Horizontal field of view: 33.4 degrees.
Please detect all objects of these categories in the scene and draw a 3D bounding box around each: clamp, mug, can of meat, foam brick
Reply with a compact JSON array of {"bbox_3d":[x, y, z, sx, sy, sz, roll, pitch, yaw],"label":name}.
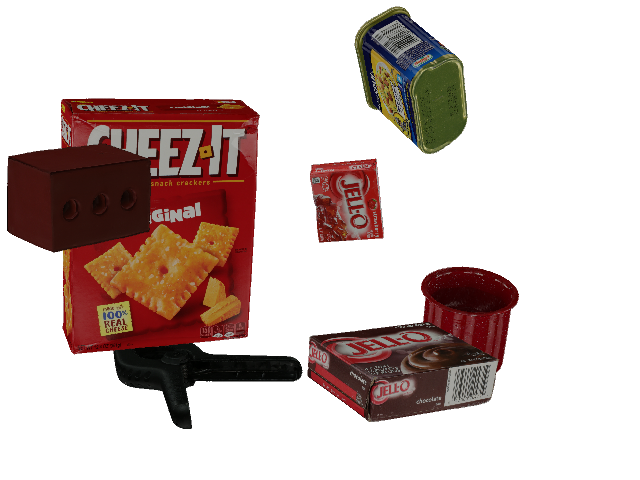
[{"bbox_3d":[-0.147,0.136,1.085,0.210,0.036,0.164,9,17,33],"label":"clamp"},{"bbox_3d":[0.138,0.077,1.044,0.093,0.081,0.117,-2,28,-10],"label":"mug"},{"bbox_3d":[0.080,-0.136,0.919,0.057,0.102,0.084,-31,51,-12],"label":"can of meat"},{"bbox_3d":[-0.157,-0.030,0.694,0.051,0.053,0.078,21,25,40],"label":"foam brick"}]

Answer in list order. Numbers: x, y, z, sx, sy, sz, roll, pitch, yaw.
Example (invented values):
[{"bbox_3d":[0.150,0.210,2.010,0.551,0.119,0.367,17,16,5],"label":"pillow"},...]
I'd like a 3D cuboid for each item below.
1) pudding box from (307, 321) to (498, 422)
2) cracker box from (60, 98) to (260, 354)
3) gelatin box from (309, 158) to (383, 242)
[{"bbox_3d":[0.059,0.095,0.790,0.113,0.039,0.090,-2,16,-30],"label":"pudding box"},{"bbox_3d":[-0.142,-0.014,0.941,0.164,0.214,0.072,-3,19,-21],"label":"cracker box"},{"bbox_3d":[0.030,-0.043,1.178,0.073,0.089,0.030,-4,30,6],"label":"gelatin box"}]
